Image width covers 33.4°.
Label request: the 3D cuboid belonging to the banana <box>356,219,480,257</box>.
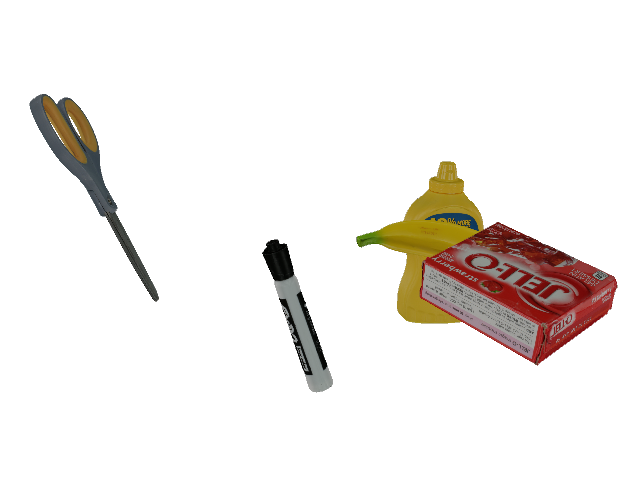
[{"bbox_3d":[0.133,0.013,1.037,0.198,0.037,0.069,14,42,35],"label":"banana"}]

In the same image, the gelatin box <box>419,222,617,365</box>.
[{"bbox_3d":[0.115,0.028,0.623,0.073,0.030,0.089,-25,40,-38],"label":"gelatin box"}]

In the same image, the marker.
[{"bbox_3d":[-0.017,0.055,0.782,0.020,0.121,0.020,-16,19,5],"label":"marker"}]

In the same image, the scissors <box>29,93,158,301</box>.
[{"bbox_3d":[-0.192,-0.046,0.947,0.016,0.201,0.096,-25,23,12],"label":"scissors"}]

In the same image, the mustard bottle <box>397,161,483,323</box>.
[{"bbox_3d":[0.145,0.001,1.269,0.096,0.192,0.058,-1,15,-12],"label":"mustard bottle"}]
